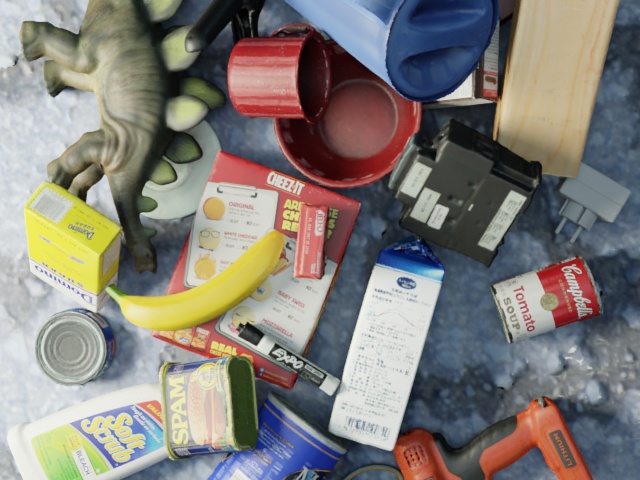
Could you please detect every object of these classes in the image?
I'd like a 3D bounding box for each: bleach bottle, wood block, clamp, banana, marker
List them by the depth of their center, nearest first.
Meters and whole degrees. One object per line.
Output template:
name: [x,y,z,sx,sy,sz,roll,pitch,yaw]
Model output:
wood block: [0.231,-0.176,1.063,0.090,0.090,0.206,7,128,5]
banana: [-0.123,0.051,1.099,0.198,0.037,0.069,-18,90,4]
marker: [-0.034,0.121,1.106,0.121,0.020,0.020,33,93,-2]
clamp: [-0.090,-0.251,1.116,0.036,0.164,0.210,0,79,20]
bleach bottle: [-0.206,0.201,1.171,0.251,0.068,0.102,-25,87,2]

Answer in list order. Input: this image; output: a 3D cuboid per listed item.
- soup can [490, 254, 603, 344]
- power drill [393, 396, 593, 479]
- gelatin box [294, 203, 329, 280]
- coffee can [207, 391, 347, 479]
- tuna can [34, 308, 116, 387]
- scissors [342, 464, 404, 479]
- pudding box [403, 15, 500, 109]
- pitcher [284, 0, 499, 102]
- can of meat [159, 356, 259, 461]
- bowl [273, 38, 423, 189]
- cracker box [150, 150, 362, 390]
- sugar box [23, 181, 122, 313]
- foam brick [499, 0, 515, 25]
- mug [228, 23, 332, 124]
soup can: [0.238,0.063,1.130,0.102,0.068,0.068,-19,90,5]
power drill: [0.192,0.264,1.142,0.187,0.057,0.184,-25,89,4]
gelatin box: [-0.007,0.001,1.066,0.030,0.089,0.073,6,90,1]
coffee can: [-0.053,0.247,1.131,0.103,0.103,0.140,36,87,3]
tuna can: [-0.273,0.119,1.188,0.086,0.033,0.086,0,91,5]
scissors: [0.001,0.305,1.179,0.202,0.016,0.096,-18,90,5]
pudding box: [0.135,-0.185,1.115,0.039,0.114,0.090,-1,93,-35]
pitcher: [0.044,-0.247,1.049,0.144,0.149,0.243,-31,45,-18]
can of meat: [-0.113,0.172,1.096,0.084,0.057,0.102,-11,78,26]
bowl: [0.034,-0.133,1.139,0.162,0.055,0.162,-1,87,15]
cracker box: [-0.066,0.032,1.152,0.164,0.072,0.214,21,92,3]
sugar box: [-0.258,0.012,1.115,0.093,0.176,0.048,33,62,3]
foam brick: [0.191,-0.258,1.122,0.053,0.078,0.051,-35,91,5]
mug: [-0.039,-0.176,1.092,0.082,0.093,0.117,4,62,22]
